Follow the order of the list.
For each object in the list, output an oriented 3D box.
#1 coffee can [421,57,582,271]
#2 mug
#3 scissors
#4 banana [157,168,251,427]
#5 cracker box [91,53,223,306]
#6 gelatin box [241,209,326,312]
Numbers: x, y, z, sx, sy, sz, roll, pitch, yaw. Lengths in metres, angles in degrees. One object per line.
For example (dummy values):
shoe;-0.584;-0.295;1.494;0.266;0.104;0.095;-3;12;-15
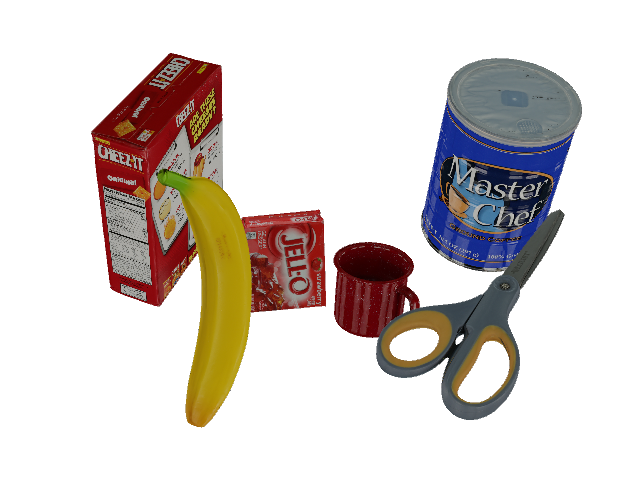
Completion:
coffee can;0.141;-0.059;0.857;0.102;0.103;0.140;3;-45;-3
mug;0.068;0.064;1.241;0.117;0.081;0.093;26;36;33
scissors;0.098;0.035;0.689;0.096;0.016;0.201;10;41;13
banana;-0.079;0.036;0.769;0.069;0.198;0.037;-17;22;-32
cracker box;-0.167;-0.064;1.131;0.072;0.214;0.164;16;43;15
gelatin box;-0.033;0.019;0.971;0.073;0.089;0.030;-5;26;-8
